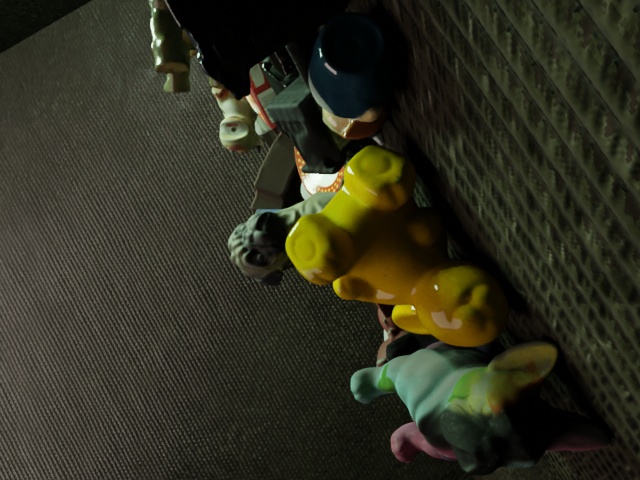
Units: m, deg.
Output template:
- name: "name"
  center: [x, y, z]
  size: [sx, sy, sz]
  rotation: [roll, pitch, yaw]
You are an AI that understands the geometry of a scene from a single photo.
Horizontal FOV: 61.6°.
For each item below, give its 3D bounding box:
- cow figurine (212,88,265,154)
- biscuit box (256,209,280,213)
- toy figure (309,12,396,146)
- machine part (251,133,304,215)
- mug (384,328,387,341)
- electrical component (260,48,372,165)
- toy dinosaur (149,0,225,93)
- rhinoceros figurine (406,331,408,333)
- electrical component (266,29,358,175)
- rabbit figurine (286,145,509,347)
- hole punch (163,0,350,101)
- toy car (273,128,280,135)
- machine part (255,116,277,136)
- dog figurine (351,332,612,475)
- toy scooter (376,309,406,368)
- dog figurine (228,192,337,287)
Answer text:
- name: "cow figurine"
  center: [-0.149, -0.247, 1.008]
  size: [0.127, 0.086, 0.195]
  rotation: [69, -158, -56]
- name: "biscuit box"
  center: [-0.002, -0.002, 0.735]
  size: [0.059, 0.203, 0.063]
  rotation: [60, -139, -47]
- name: "toy figure"
  center: [0.024, -0.109, 0.394]
  size: [0.154, 0.058, 0.064]
  rotation: [60, -143, -82]
- name: "machine part"
  center: [-0.043, -0.092, 0.848]
  size: [0.056, 0.179, 0.179]
  rotation: [21, 167, 15]
- name: "mug"
  center: [0.151, 0.155, 0.906]
  size: [0.107, 0.081, 0.110]
  rotation: [75, 174, -50]
- name: "electrical component"
  center: [-0.010, -0.152, 0.559]
  size: [0.134, 0.058, 0.115]
  rotation: [59, 176, -32]
- name: "toy dinosaur"
  center: [-0.133, -0.269, 0.541]
  size: [0.472, 0.105, 0.198]
  rotation: [-173, 71, -71]
- name: "rhinoceros figurine"
  center: [0.148, 0.132, 0.694]
  size: [0.190, 0.073, 0.112]
  rotation: [58, 179, 23]
- name: "electrical component"
  center: [-0.005, -0.122, 0.464]
  size: [0.048, 0.075, 0.119]
  rotation: [11, 144, 47]
- name: "rabbit figurine"
  center: [0.077, 0.031, 0.451]
  size: [0.173, 0.122, 0.162]
  rotation: [36, 170, 29]
- name: "hole punch"
  center: [-0.054, -0.188, 0.367]
  size: [0.142, 0.116, 0.092]
  rotation: [60, -174, -33]
- name: "toy car"
  center: [-0.065, -0.218, 1.050]
  size: [0.089, 0.053, 0.202]
  rotation: [61, -179, 21]
- name: "machine part"
  center: [-0.141, -0.312, 1.137]
  size: [0.243, 0.079, 0.079]
  rotation: [58, 179, -21]
- name: "dog figurine"
  center: [0.145, 0.129, 0.475]
  size: [0.219, 0.191, 0.108]
  rotation: [-29, 89, 54]
- name: "toy scooter"
  center: [0.139, 0.182, 0.796]
  size: [0.184, 0.075, 0.135]
  rotation: [52, -147, -2]
- name: "dog figurine"
  center: [0.014, 0.018, 0.600]
  size: [0.172, 0.190, 0.121]
  rotation: [57, 178, 8]
